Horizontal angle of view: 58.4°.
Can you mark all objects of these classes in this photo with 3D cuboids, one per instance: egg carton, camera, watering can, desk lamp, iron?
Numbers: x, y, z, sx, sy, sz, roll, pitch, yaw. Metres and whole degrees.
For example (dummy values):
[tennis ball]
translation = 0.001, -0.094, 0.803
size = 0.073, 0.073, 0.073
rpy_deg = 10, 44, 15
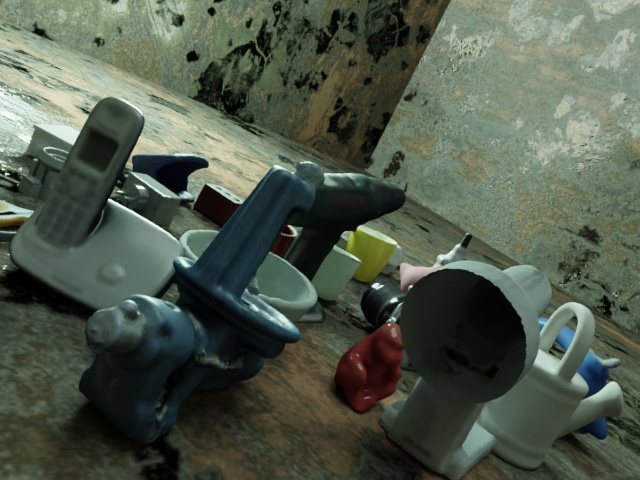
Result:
[egg carton]
translation = 0.102, 0.020, 1.211
size = 0.151, 0.069, 0.107
rpy_deg = 14, 18, -45
[camera]
translation = 0.135, 0.113, 0.832
size = 0.144, 0.101, 0.136
rpy_deg = 16, 17, -41
[watering can]
translation = 0.270, 0.165, 0.681
size = 0.173, 0.194, 0.100
rpy_deg = 22, 13, -21
[desk lamp]
translation = 0.147, 0.119, 0.567
size = 0.117, 0.213, 0.204
rpy_deg = 34, 14, 29
[iron]
translation = 0.333, 0.180, 0.872
size = 0.119, 0.141, 0.257
rpy_deg = 21, 14, -26

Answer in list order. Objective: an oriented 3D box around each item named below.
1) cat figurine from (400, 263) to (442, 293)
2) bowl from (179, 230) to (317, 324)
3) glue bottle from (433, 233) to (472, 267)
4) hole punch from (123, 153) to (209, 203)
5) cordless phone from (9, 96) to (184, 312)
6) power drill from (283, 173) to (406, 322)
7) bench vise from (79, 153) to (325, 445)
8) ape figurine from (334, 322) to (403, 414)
[cat figurine]
translation = 0.170, 0.095, 0.935
size = 0.067, 0.117, 0.127
rpy_deg = 19, 15, -32
[bowl]
translation = -0.091, 0.059, 0.644
size = 0.167, 0.074, 0.167
rpy_deg = 26, 12, -6
[glue bottle]
translation = 0.238, 0.063, 1.076
size = 0.078, 0.173, 0.037
rpy_deg = 22, 13, -20
[hole punch]
translation = -0.263, -0.123, 0.985
size = 0.101, 0.091, 0.109
rpy_deg = 31, 13, 19
[cordless phone]
translation = -0.189, -0.029, 0.540
size = 0.147, 0.185, 0.094
rpy_deg = 28, 12, 3
[power drill]
translation = 0.007, 0.003, 0.761
size = 0.075, 0.208, 0.230
rpy_deg = 35, 15, 34
[bench vise]
translation = -0.067, 0.040, 0.434
size = 0.121, 0.219, 0.207
rpy_deg = 28, 12, 4
[ape figurine]
translation = 0.061, 0.132, 0.622
size = 0.078, 0.092, 0.076
rpy_deg = 21, 14, -23
